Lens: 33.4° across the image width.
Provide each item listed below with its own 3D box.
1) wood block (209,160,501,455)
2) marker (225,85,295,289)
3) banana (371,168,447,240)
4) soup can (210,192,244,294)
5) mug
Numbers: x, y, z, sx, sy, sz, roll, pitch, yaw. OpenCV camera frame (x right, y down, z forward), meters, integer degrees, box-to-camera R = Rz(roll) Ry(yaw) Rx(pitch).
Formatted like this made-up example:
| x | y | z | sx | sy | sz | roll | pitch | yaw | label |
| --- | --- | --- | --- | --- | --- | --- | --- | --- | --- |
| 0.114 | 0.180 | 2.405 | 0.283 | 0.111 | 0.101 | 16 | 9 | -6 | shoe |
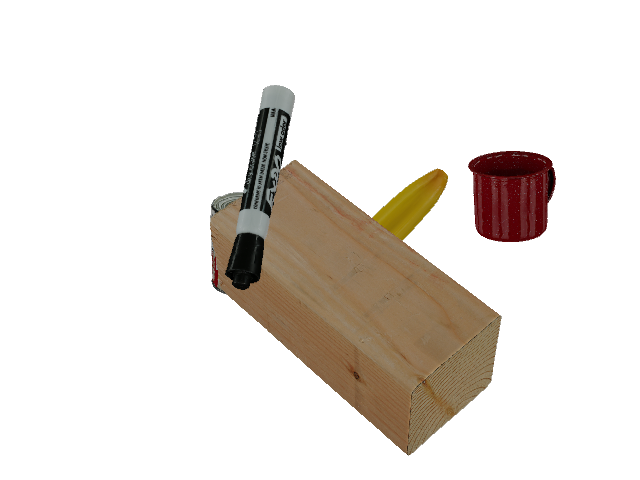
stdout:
| x | y | z | sx | sy | sz | roll | pitch | yaw | label |
| --- | --- | --- | --- | --- | --- | --- | --- | --- | --- |
| 0.021 | 0.045 | 0.781 | 0.090 | 0.091 | 0.206 | -36 | 58 | -24 | wood block |
| -0.033 | -0.030 | 0.586 | 0.020 | 0.121 | 0.020 | 8 | -24 | 3 | marker |
| 0.045 | 0.008 | 1.007 | 0.197 | 0.037 | 0.070 | -43 | 4 | -8 | banana |
| -0.092 | 0.003 | 1.228 | 0.068 | 0.102 | 0.068 | 1 | 26 | -1 | soup can |
| 0.225 | -0.053 | 1.218 | 0.117 | 0.081 | 0.093 | -22 | 27 | -35 | mug |
